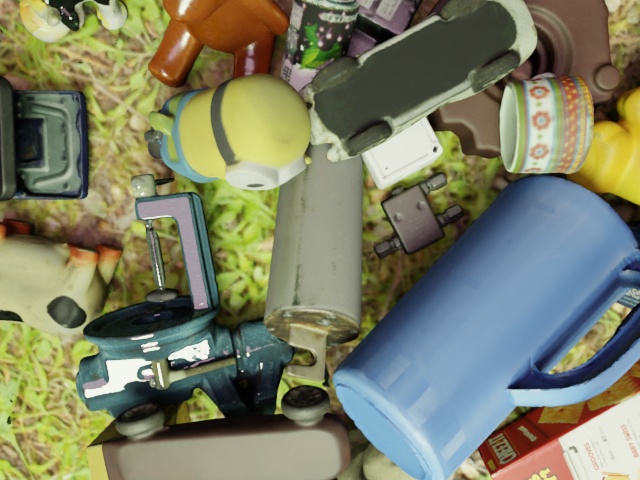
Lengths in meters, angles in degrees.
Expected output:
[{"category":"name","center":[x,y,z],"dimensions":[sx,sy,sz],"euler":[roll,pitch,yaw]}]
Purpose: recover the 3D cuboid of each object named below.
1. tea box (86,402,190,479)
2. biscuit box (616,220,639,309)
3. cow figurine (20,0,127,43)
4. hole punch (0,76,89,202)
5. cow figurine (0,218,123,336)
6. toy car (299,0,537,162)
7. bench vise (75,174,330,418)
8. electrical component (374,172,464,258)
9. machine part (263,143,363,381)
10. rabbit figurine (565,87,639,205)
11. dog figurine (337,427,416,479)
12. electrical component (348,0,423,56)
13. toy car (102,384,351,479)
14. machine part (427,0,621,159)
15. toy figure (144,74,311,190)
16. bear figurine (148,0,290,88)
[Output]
[{"category":"tea box","center":[-0.159,0.253,0.519],"dimensions":[0.068,0.098,0.169],"euler":[-10,93,2]},{"category":"biscuit box","center":[0.289,0.029,0.426],"dimensions":[0.059,0.203,0.062],"euler":[-18,96,2]},{"category":"cow figurine","center":[-0.202,-0.233,0.475],"dimensions":[0.167,0.098,0.068],"euler":[-31,99,4]},{"category":"hole punch","center":[-0.285,-0.090,0.507],"dimensions":[0.116,0.092,0.142],"euler":[5,99,32]},{"category":"cow figurine","center":[-0.304,0.045,0.515],"dimensions":[0.195,0.085,0.127],"euler":[13,89,0]},{"category":"toy car","center":[0.077,-0.134,0.439],"dimensions":[0.202,0.056,0.073],"euler":[-28,93,4]},{"category":"bench vise","center":[-0.115,0.056,0.490],"dimensions":[0.224,0.129,0.240],"euler":[-9,99,-2]},{"category":"electrical component","center":[0.088,-0.022,0.520],"dimensions":[0.094,0.021,0.063],"euler":[-29,93,5]},{"category":"machine part","center":[-0.001,-0.001,0.457],"dimensions":[0.079,0.079,0.243],"euler":[1,58,2]},{"category":"rabbit figurine","center":[0.308,-0.111,0.431],"dimensions":[0.162,0.122,0.173],"euler":[-19,129,-33]},{"category":"dog figurine","center":[0.015,0.232,0.478],"dimensions":[0.191,0.172,0.121],"euler":[-25,83,-3]},{"category":"electrical component","center":[0.049,-0.209,0.492],"dimensions":[0.075,0.048,0.119],"euler":[33,94,0]},{"category":"toy car","center":[-0.075,0.171,0.439],"dimensions":[0.202,0.053,0.089],"euler":[-8,102,7]},{"category":"machine part","center":[0.175,-0.160,0.487],"dimensions":[0.179,0.056,0.179],"euler":[0,95,3]},{"category":"toy figure","center":[-0.084,-0.090,0.447],"dimensions":[0.082,0.180,0.089],"euler":[-40,127,-28]},{"category":"bear figurine","center":[-0.089,-0.186,0.425],"dimensions":[0.120,0.196,0.131],"euler":[19,97,-3]}]
